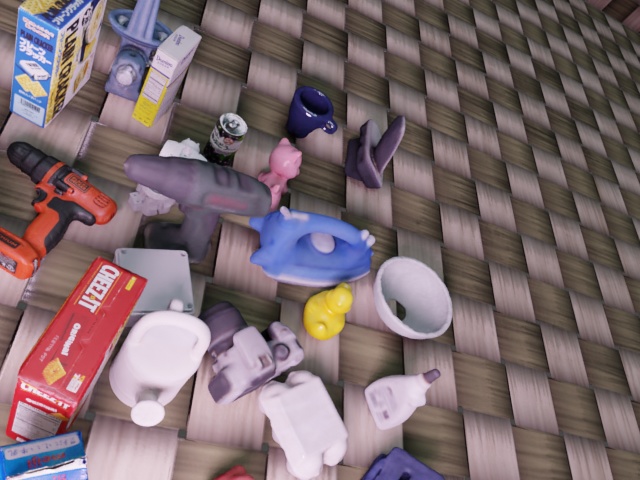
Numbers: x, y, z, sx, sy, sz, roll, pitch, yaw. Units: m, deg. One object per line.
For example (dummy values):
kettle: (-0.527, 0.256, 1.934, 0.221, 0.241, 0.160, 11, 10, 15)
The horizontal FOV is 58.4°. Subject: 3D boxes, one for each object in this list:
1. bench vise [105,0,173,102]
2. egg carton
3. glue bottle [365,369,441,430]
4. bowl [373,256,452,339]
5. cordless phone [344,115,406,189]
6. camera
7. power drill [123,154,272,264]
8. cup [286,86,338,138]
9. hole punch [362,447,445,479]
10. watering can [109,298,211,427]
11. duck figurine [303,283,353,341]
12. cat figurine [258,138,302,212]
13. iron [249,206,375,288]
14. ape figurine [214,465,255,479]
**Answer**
bench vise: (-0.308, -0.367, 1.022, 0.122, 0.219, 0.207, 2, 58, -31)
egg carton: (-0.025, 0.273, 0.855, 0.107, 0.069, 0.150, -16, 69, -39)
glue bottle: (0.136, 0.241, 0.908, 0.037, 0.173, 0.078, -3, 61, -33)
bowl: (0.162, 0.119, 1.077, 0.168, 0.074, 0.167, 17, 52, -22)
cordless phone: (0.135, -0.213, 1.217, 0.094, 0.184, 0.147, 19, 51, -20)
camera: (-0.112, 0.153, 0.863, 0.143, 0.100, 0.136, -21, 72, -40)
power drill: (-0.199, -0.046, 0.874, 0.230, 0.208, 0.075, 2, 58, -31)
cup: (-0.021, -0.251, 1.207, 0.118, 0.094, 0.092, 46, 47, 4)
hole punch: (0.118, 0.375, 0.859, 0.101, 0.091, 0.109, 46, 47, 4)
watering can: (-0.203, 0.152, 0.743, 0.101, 0.193, 0.172, 1, 59, -31)
duck figurine: (0.022, 0.117, 0.983, 0.077, 0.086, 0.105, 37, 47, -4)
cat figurine: (-0.074, -0.125, 1.069, 0.067, 0.117, 0.128, 28, 48, -12)
iron: (0.009, 0.004, 1.016, 0.259, 0.141, 0.118, 11, 54, -26)
ape figurine: (-0.110, 0.331, 0.746, 0.076, 0.092, 0.078, 26, 49, -15)
